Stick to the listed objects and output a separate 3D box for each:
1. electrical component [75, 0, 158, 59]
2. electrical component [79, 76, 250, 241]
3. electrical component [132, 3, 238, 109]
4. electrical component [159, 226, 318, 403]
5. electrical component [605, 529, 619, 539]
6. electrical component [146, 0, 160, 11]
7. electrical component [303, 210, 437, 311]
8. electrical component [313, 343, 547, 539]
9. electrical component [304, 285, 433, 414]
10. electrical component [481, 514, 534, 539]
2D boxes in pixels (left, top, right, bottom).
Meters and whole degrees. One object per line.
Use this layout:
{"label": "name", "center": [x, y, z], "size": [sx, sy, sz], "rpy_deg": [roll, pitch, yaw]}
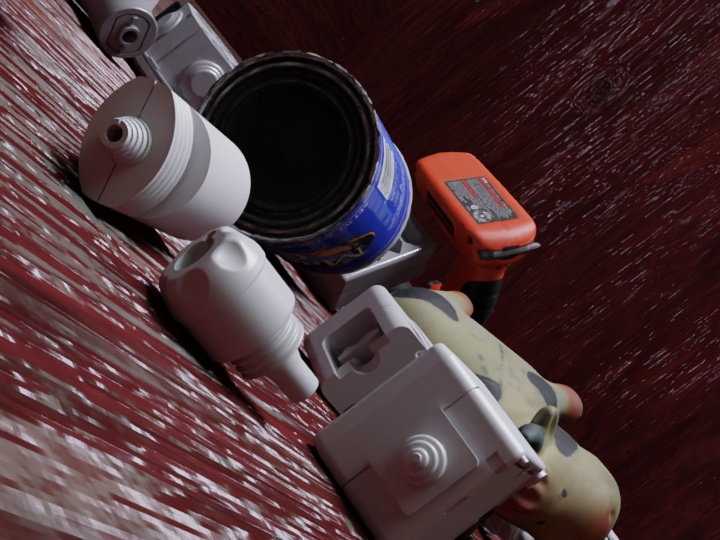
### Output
{"label": "electrical component", "center": [-0.144, -0.155, 0.632], "size": [0.044, 0.044, 0.065], "rpy_deg": [49, 10, -53]}
{"label": "electrical component", "center": [-0.069, -0.037, 0.370], "size": [0.043, 0.043, 0.081], "rpy_deg": [53, 3, 11]}
{"label": "electrical component", "center": [-0.111, -0.132, 0.711], "size": [0.080, 0.051, 0.080], "rpy_deg": [53, 6, -7]}
{"label": "electrical component", "center": [-0.035, 0.018, 0.346], "size": [0.061, 0.035, 0.035], "rpy_deg": [54, 2, -23]}
{"label": "electrical component", "center": [0.141, 0.184, 0.796], "size": [0.096, 0.062, 0.061], "rpy_deg": [52, 3, -5]}
{"label": "electrical component", "center": [-0.164, -0.218, 0.698], "size": [0.108, 0.060, 0.108], "rpy_deg": [45, 11, -11]}
{"label": "electrical component", "center": [0.000, 0.000, 0.772], "size": [0.047, 0.083, 0.075], "rpy_deg": [54, -35, 24]}
{"label": "electrical component", "center": [0.026, 0.068, 0.411], "size": [0.061, 0.062, 0.096], "rpy_deg": [54, 3, 20]}
{"label": "electrical component", "center": [0.019, 0.058, 0.523], "size": [0.089, 0.050, 0.055], "rpy_deg": [51, 4, -26]}
{"label": "electrical component", "center": [0.090, 0.146, 0.671], "size": [0.040, 0.040, 0.078], "rpy_deg": [50, 4, -34]}
